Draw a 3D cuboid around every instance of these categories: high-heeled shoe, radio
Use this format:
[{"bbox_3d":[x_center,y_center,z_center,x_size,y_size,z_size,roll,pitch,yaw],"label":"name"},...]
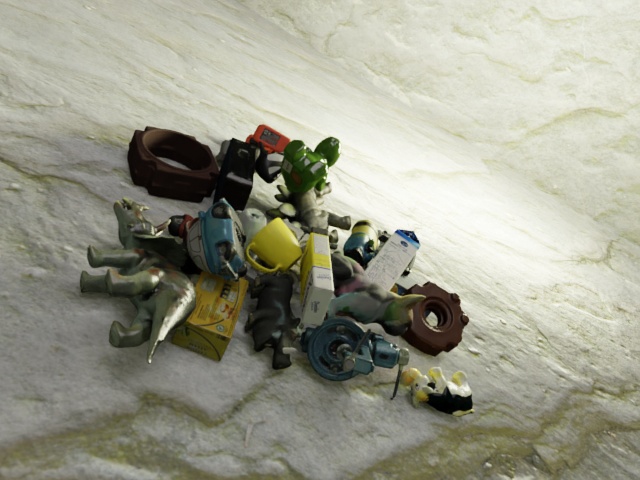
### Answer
[{"bbox_3d":[-0.072,-0.190,1.443,0.248,0.086,0.145,10,48,-39],"label":"high-heeled shoe"},{"bbox_3d":[-0.215,-0.153,1.353,0.073,0.131,0.230,17,32,-18],"label":"radio"}]

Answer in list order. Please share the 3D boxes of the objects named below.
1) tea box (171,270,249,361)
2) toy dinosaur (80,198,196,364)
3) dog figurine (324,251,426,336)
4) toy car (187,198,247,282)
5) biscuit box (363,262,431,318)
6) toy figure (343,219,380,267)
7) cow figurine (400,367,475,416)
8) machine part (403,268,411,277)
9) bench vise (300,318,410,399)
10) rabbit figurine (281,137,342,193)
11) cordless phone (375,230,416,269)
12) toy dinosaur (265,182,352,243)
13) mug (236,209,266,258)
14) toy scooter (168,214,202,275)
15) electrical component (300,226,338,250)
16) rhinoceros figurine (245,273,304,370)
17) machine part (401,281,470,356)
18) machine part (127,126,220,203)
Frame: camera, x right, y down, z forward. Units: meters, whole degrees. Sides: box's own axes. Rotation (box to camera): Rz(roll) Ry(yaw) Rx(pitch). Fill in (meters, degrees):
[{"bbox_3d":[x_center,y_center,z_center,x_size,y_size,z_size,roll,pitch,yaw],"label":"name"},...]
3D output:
[{"bbox_3d":[-0.201,0.132,1.004,0.098,0.068,0.170,24,32,-7],"label":"tea box"},{"bbox_3d":[-0.280,0.078,0.909,0.192,0.131,0.405,-6,35,-37],"label":"toy dinosaur"},{"bbox_3d":[0.112,0.115,1.172,0.219,0.108,0.191,-2,73,-8],"label":"dog figurine"},{"bbox_3d":[-0.200,0.009,1.028,0.103,0.109,0.162,-15,54,7],"label":"toy car"},{"bbox_3d":[0.198,0.124,1.372,0.203,0.059,0.063,29,29,-2],"label":"biscuit box"},{"bbox_3d":[0.105,0.009,1.353,0.082,0.089,0.180,13,22,14],"label":"toy figure"},{"bbox_3d":[0.243,0.320,1.119,0.167,0.068,0.098,14,40,-25],"label":"cow figurine"},{"bbox_3d":[0.171,0.072,1.423,0.139,0.084,0.039,30,55,16],"label":"machine part"},{"bbox_3d":[0.071,0.220,1.020,0.224,0.128,0.240,22,-3,1],"label":"bench vise"},{"bbox_3d":[-0.006,-0.190,1.371,0.121,0.159,0.170,40,57,17],"label":"rabbit figurine"},{"bbox_3d":[0.199,0.013,1.541,0.146,0.088,0.184,25,19,-8],"label":"cordless phone"},{"bbox_3d":[-0.029,-0.041,1.390,0.198,0.105,0.472,2,42,-27],"label":"toy dinosaur"},{"bbox_3d":[-0.170,-0.026,1.229,0.081,0.107,0.110,4,41,-39],"label":"mug"},{"bbox_3d":[-0.242,0.001,1.145,0.135,0.075,0.184,-6,40,-25],"label":"toy scooter"},{"bbox_3d":[-0.003,-0.004,1.289,0.094,0.021,0.063,11,49,-16],"label":"electrical component"},{"bbox_3d":[-0.088,0.156,1.041,0.112,0.073,0.190,6,55,-14],"label":"rhinoceros figurine"},{"bbox_3d":[0.268,0.185,1.285,0.179,0.056,0.179,8,61,-15],"label":"machine part"},{"bbox_3d":[-0.362,-0.190,1.328,0.201,0.087,0.202,8,36,-33],"label":"machine part"}]
